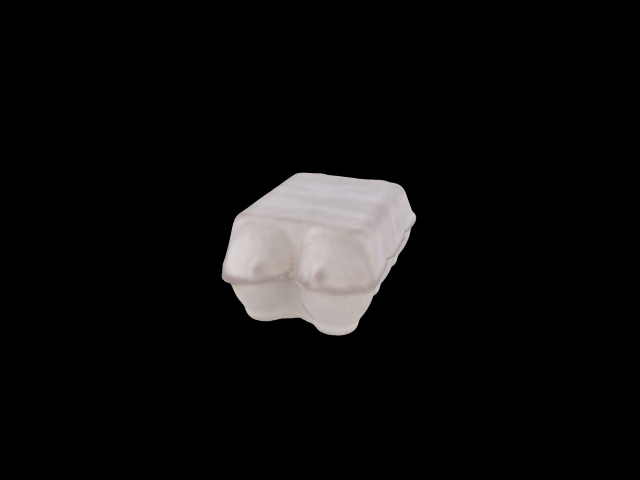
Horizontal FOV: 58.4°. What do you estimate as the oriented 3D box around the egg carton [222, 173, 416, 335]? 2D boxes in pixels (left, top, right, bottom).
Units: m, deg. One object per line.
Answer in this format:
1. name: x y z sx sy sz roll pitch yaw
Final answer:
1. egg carton: 0.004 0.001 0.400 0.107 0.069 0.150 8 26 18
